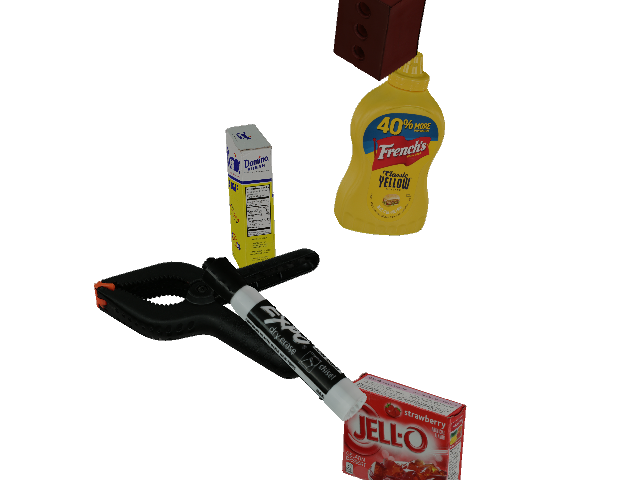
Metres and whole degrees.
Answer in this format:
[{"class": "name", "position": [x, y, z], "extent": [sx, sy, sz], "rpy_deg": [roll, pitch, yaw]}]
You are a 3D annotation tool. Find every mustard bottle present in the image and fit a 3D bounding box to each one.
[{"class": "mustard bottle", "position": [0.076, -0.101, 1.092], "extent": [0.096, 0.192, 0.058], "rpy_deg": [4, 27, -13]}]

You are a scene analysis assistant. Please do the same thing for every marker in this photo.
[{"class": "marker", "position": [-0.023, 0.051, 0.590], "extent": [0.121, 0.020, 0.020], "rpy_deg": [43, 17, 20]}]

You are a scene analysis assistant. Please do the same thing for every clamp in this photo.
[{"class": "clamp", "position": [-0.103, 0.064, 0.977], "extent": [0.210, 0.036, 0.164], "rpy_deg": [0, 37, -2]}]

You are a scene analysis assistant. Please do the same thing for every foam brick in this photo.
[{"class": "foam brick", "position": [0.048, -0.179, 0.860], "extent": [0.053, 0.078, 0.051], "rpy_deg": [35, 56, 23]}]

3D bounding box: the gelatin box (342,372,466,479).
[{"class": "gelatin box", "position": [0.059, 0.144, 0.773], "extent": [0.089, 0.073, 0.030], "rpy_deg": [14, 21, 32]}]

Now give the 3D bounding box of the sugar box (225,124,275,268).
[{"class": "sugar box", "position": [-0.087, -0.046, 1.326], "extent": [0.048, 0.176, 0.093], "rpy_deg": [-10, 25, -13]}]
